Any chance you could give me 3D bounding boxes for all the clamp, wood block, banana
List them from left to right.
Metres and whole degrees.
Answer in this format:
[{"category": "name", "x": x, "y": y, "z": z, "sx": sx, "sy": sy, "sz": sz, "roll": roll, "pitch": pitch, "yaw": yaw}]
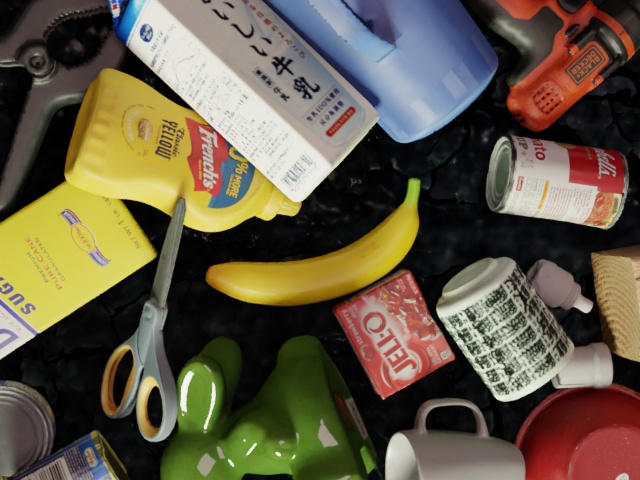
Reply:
[{"category": "clamp", "x": -0.235, "y": -0.145, "z": 0.854, "sx": 0.210, "sy": 0.036, "sz": 0.164, "roll": -43, "pitch": 98, "yaw": -6}, {"category": "banana", "x": 0.005, "y": 0.016, "z": 0.898, "sx": 0.197, "sy": 0.037, "sz": 0.069, "roll": -24, "pitch": 92, "yaw": -5}, {"category": "wood block", "x": 0.353, "y": 0.040, "z": 0.921, "sx": 0.206, "sy": 0.090, "sz": 0.091, "roll": -9, "pitch": 93, "yaw": -7}]

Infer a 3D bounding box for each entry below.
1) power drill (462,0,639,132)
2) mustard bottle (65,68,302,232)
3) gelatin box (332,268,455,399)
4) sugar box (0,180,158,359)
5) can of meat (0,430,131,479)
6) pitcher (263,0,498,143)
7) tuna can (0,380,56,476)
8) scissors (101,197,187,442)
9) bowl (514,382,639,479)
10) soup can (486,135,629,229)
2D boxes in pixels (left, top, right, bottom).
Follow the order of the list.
[{"category": "power drill", "x": 0.192, "y": -0.214, "z": 0.901, "sx": 0.184, "sy": 0.057, "sz": 0.187, "roll": -43, "pitch": 97, "yaw": -4}, {"category": "mustard bottle", "x": -0.101, "y": -0.059, "z": 0.854, "sx": 0.191, "sy": 0.058, "sz": 0.096, "roll": 21, "pitch": 61, "yaw": -24}, {"category": "gelatin box", "x": 0.063, "y": 0.080, "z": 0.912, "sx": 0.073, "sy": 0.030, "sz": 0.089, "roll": -28, "pitch": 96, "yaw": -6}, {"category": "sugar box", "x": -0.229, "y": 0.023, "z": 0.860, "sx": 0.176, "sy": 0.048, "sz": 0.093, "roll": -35, "pitch": 97, "yaw": -6}, {"category": "can of meat", "x": -0.193, "y": 0.208, "z": 0.851, "sx": 0.084, "sy": 0.057, "sz": 0.102, "roll": -28, "pitch": 137, "yaw": -9}, {"category": "pitcher", "x": 0.027, "y": -0.193, "z": 0.832, "sx": 0.242, "sy": 0.145, "sz": 0.149, "roll": 48, "pitch": 67, "yaw": -14}, {"category": "tuna can", "x": -0.259, "y": 0.158, "z": 0.868, "sx": 0.086, "sy": 0.034, "sz": 0.086, "roll": 0, "pitch": 93, "yaw": -8}, {"category": "scissors", "x": -0.122, "y": 0.075, "z": 0.835, "sx": 0.096, "sy": 0.016, "sz": 0.202, "roll": 47, "pitch": 122, "yaw": 31}, {"category": "bowl", "x": 0.249, "y": 0.203, "z": 0.919, "sx": 0.162, "sy": 0.055, "sz": 0.162, "roll": 1, "pitch": 84, "yaw": -5}, {"category": "soup can", "x": 0.199, "y": -0.049, "z": 0.905, "sx": 0.102, "sy": 0.068, "sz": 0.068, "roll": 8, "pitch": 92, "yaw": -8}]
